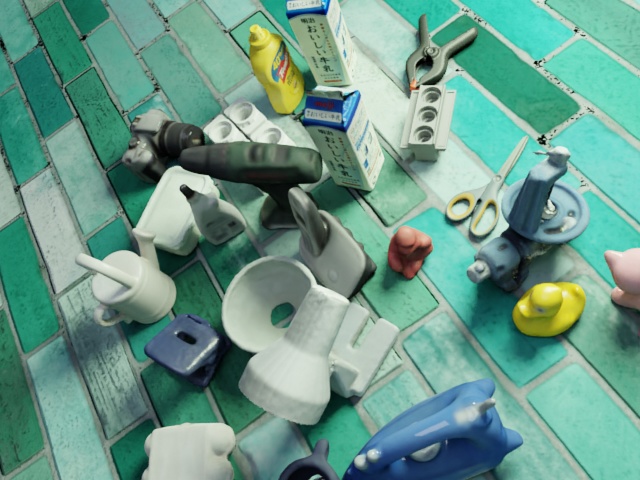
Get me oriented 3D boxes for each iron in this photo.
[{"bbox_3d":[0.128,0.270,0.757,0.258,0.142,0.118,-26,60,6],"label":"iron"}]

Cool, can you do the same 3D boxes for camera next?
[{"bbox_3d":[-0.314,-0.196,1.158,0.136,0.101,0.143,9,69,23],"label":"camera"}]

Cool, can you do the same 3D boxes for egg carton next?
[{"bbox_3d":[-0.201,0.338,0.880,0.150,0.069,0.107,-11,62,14],"label":"egg carton"}]

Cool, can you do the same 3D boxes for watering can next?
[{"bbox_3d":[-0.339,0.062,0.988,0.100,0.194,0.173,-2,65,19],"label":"watering can"}]

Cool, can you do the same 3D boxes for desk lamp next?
[{"bbox_3d":[0.001,0.161,0.811,0.117,0.214,0.203,26,76,28],"label":"desk lamp"}]

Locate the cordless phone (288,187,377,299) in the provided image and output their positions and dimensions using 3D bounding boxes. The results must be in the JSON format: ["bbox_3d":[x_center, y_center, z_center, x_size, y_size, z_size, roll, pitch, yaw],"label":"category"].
[{"bbox_3d":[0.008,0.003,0.901,0.094,0.185,0.147,-43,59,-4],"label":"cordless phone"}]

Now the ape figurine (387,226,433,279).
[{"bbox_3d":[0.139,0.009,0.908,0.077,0.092,0.076,-19,61,10],"label":"ape figurine"}]

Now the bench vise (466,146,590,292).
[{"bbox_3d":[0.296,-0.021,0.794,0.121,0.220,0.207,26,76,28],"label":"bench vise"}]

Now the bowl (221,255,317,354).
[{"bbox_3d":[-0.071,0.114,0.940,0.167,0.075,0.167,-8,63,16],"label":"bowl"}]

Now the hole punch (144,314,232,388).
[{"bbox_3d":[-0.220,0.175,0.952,0.108,0.091,0.101,22,74,27],"label":"hole punch"}]

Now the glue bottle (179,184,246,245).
[{"bbox_3d":[-0.197,-0.052,1.006,0.078,0.173,0.037,-29,59,4],"label":"glue bottle"}]

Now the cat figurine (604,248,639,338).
[{"bbox_3d":[0.437,0.065,0.763,0.067,0.118,0.127,-30,59,3],"label":"cat figurine"}]

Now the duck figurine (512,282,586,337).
[{"bbox_3d":[0.324,0.088,0.809,0.104,0.086,0.077,-25,60,7],"label":"duck figurine"}]

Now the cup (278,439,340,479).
[{"bbox_3d":[-0.001,0.340,0.795,0.091,0.095,0.118,8,68,22],"label":"cup"}]

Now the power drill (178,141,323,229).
[{"bbox_3d":[-0.095,-0.096,0.971,0.229,0.209,0.075,-3,64,18],"label":"power drill"}]
